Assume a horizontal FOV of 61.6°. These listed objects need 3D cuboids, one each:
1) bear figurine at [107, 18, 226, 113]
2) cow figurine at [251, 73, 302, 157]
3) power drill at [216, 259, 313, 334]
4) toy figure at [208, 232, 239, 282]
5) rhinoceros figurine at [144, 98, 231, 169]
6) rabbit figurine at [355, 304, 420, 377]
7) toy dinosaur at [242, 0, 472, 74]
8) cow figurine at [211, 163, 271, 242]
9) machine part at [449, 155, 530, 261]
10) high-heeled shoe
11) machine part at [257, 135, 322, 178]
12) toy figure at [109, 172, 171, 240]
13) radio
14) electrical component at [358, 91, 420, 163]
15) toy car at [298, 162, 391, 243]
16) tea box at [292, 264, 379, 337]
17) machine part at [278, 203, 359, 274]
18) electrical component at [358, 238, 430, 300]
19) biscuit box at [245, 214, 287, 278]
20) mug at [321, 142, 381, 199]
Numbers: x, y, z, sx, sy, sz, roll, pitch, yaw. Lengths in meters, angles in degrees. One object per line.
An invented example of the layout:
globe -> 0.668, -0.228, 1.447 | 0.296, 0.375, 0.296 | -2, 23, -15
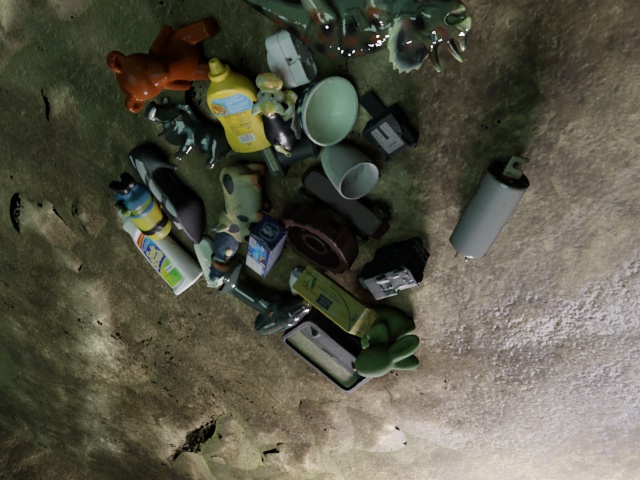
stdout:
bear figurine -> -0.269, -0.310, 0.954 | 0.132, 0.196, 0.120 | 0, 121, 23
cow figurine -> -0.079, -0.220, 0.958 | 0.068, 0.098, 0.167 | 5, 163, 17
power drill -> -0.138, 0.137, 1.295 | 0.207, 0.086, 0.232 | 33, 144, -7
toy figure -> -0.230, 0.036, 1.275 | 0.058, 0.064, 0.154 | 15, 122, -7
rhinoceros figurine -> -0.271, -0.223, 1.101 | 0.190, 0.073, 0.112 | 24, 132, 6
rabbit figurine -> 0.143, 0.243, 1.197 | 0.159, 0.170, 0.121 | 7, 128, 20
toy dinosaur -> 0.047, -0.348, 0.843 | 0.405, 0.131, 0.191 | 6, 126, 28
cow figurine -> -0.175, -0.075, 1.161 | 0.127, 0.085, 0.194 | 8, 130, 11
machine part -> 0.302, -0.050, 0.969 | 0.079, 0.079, 0.243 | 24, 132, 7
high-heeled shoe -> -0.356, -0.099, 1.235 | 0.145, 0.086, 0.248 | 13, 130, 27
machine part -> -0.058, -0.173, 1.067 | 0.139, 0.039, 0.084 | -14, 109, 34
toy figure -> -0.408, -0.069, 1.228 | 0.082, 0.089, 0.180 | -28, 144, -8
radio -> 0.031, 0.267, 1.330 | 0.229, 0.073, 0.131 | 40, 131, -8
electrical component -> 0.114, -0.205, 0.955 | 0.075, 0.048, 0.119 | -27, 115, 36
toy car -> 0.051, -0.076, 1.079 | 0.202, 0.053, 0.089 | 36, 111, -5
tea box -> 0.033, 0.132, 1.168 | 0.170, 0.068, 0.098 | 34, 179, 29
machine part -> -0.002, -0.003, 1.111 | 0.179, 0.056, 0.179 | 30, 157, 14
electrical component -> 0.147, 0.060, 1.097 | 0.134, 0.115, 0.058 | -21, 112, 33
biscuit box -> -0.118, 0.017, 1.162 | 0.059, 0.063, 0.202 | 37, 158, 4
mug -> 0.058, -0.140, 1.005 | 0.107, 0.109, 0.080 | 54, 136, 37
